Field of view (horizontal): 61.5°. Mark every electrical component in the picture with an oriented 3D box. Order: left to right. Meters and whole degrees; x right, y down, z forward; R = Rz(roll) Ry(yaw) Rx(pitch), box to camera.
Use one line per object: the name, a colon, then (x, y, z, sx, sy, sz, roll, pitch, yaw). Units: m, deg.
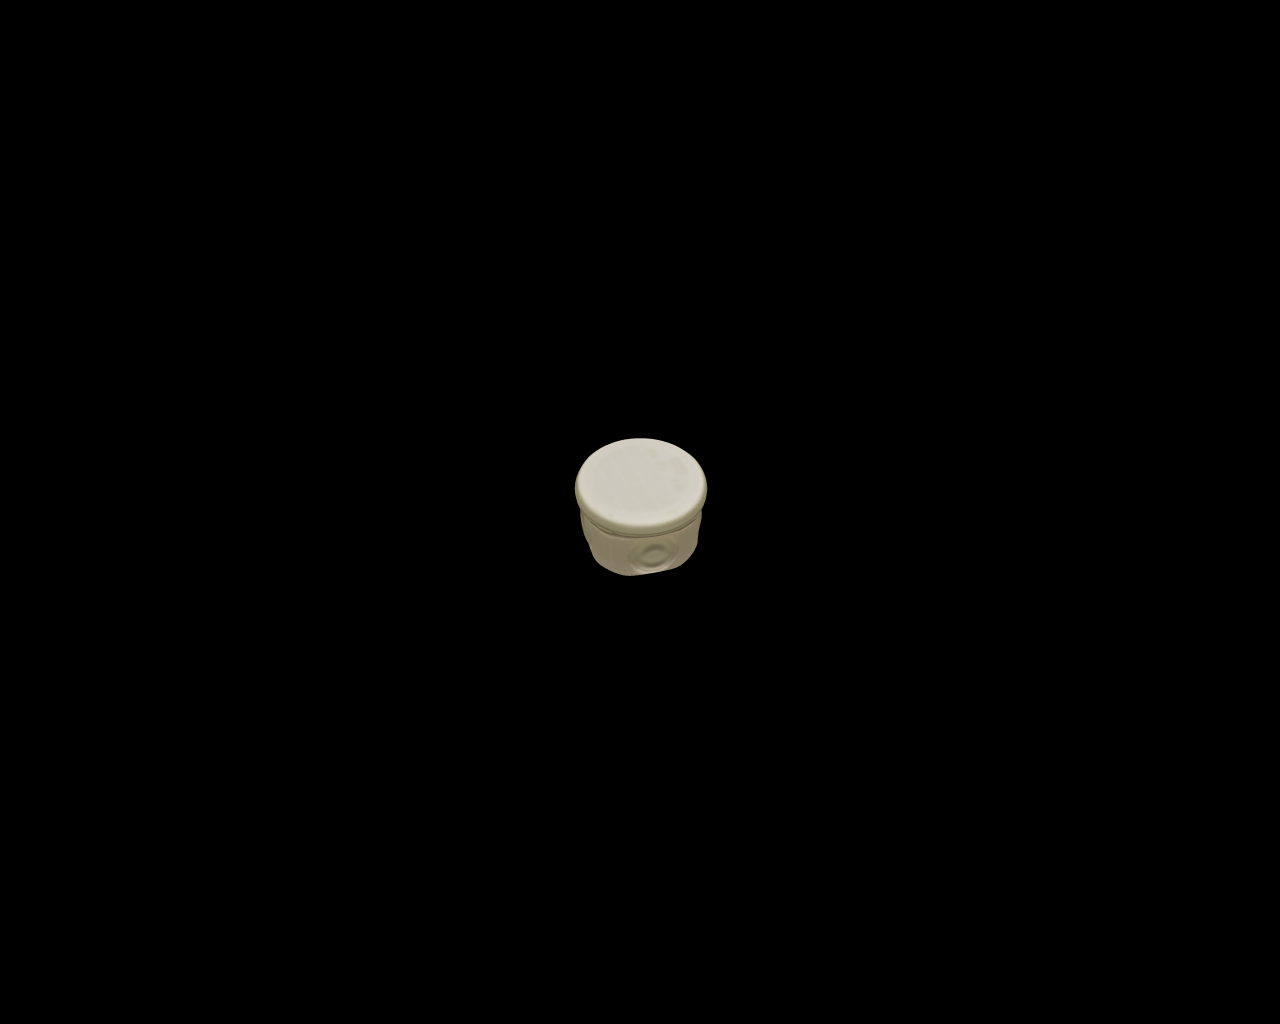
electrical component: (0.001, -0.003, 0.650, 0.080, 0.080, 0.050, 0, -44, 0)
